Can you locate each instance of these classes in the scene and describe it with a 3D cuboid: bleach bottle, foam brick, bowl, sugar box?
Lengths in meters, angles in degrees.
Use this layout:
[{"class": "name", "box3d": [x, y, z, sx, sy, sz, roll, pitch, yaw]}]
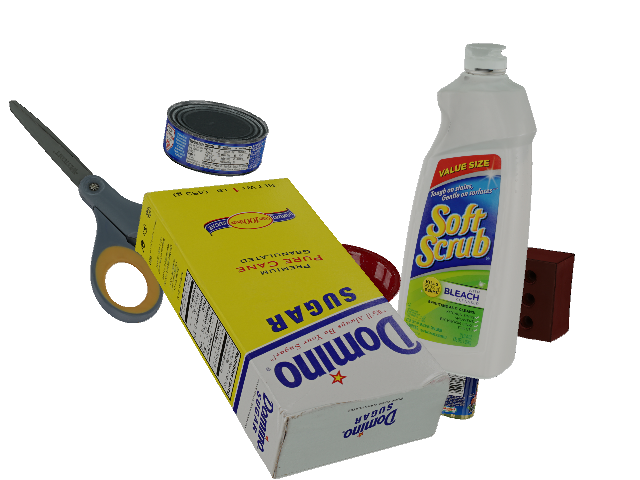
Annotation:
[{"class": "bleach bottle", "box3d": [0.110, -0.025, 0.821, 0.103, 0.251, 0.067, 12, 21, 30]}, {"class": "foam brick", "box3d": [0.203, 0.050, 0.999, 0.053, 0.078, 0.051, 9, 15, 30]}, {"class": "bowl", "box3d": [0.006, 0.062, 1.166, 0.162, 0.055, 0.162, 1, 28, -1]}, {"class": "sugar box", "box3d": [-0.020, 0.035, 0.546, 0.093, 0.048, 0.176, -9, 38, -30]}]

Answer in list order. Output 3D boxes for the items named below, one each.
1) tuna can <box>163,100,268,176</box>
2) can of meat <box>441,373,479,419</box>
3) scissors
[{"class": "tuna can", "box3d": [-0.089, -0.086, 0.897, 0.086, 0.034, 0.086, 11, 26, -5]}, {"class": "can of meat", "box3d": [0.164, 0.155, 1.284, 0.057, 0.084, 0.102, 7, 20, 4]}, {"class": "scissors", "box3d": [-0.158, -0.016, 0.717, 0.202, 0.096, 0.016, 31, -30, 11]}]
